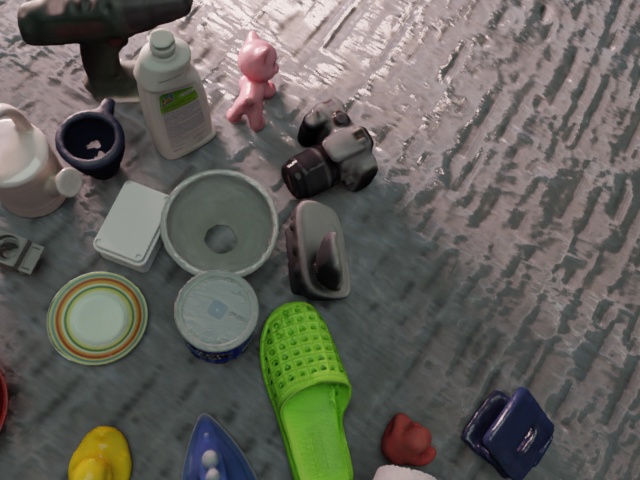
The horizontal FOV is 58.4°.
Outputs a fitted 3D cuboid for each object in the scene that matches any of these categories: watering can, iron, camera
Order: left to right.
[{"bbox_3d":[-0.399,-0.108,0.760,0.173,0.194,0.101,6,71,-8],"label":"watering can"},{"bbox_3d":[-0.118,0.337,0.692,0.119,0.141,0.258,-13,75,-13],"label":"iron"},{"bbox_3d":[0.004,-0.135,0.888,0.137,0.100,0.143,-29,79,-17],"label":"camera"}]

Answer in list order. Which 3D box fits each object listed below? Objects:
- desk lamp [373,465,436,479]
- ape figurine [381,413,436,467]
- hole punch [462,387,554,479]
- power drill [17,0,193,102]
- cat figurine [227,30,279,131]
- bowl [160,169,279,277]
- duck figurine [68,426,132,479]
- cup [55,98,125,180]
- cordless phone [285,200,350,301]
[{"bbox_3d":[0.074,0.374,0.674,0.118,0.213,0.203,31,70,2],"label":"desk lamp"},{"bbox_3d":[0.125,0.274,0.780,0.076,0.092,0.078,-16,75,-14],"label":"ape figurine"},{"bbox_3d":[0.276,0.273,0.807,0.101,0.091,0.109,42,70,5],"label":"hole punch"},{"bbox_3d":[-0.295,-0.286,0.828,0.230,0.208,0.075,-5,73,-11],"label":"power drill"},{"bbox_3d":[-0.102,-0.256,0.900,0.067,0.117,0.128,14,70,-5],"label":"cat figurine"},{"bbox_3d":[-0.145,-0.014,0.837,0.167,0.074,0.167,3,72,-9],"label":"bowl"},{"bbox_3d":[-0.278,0.286,0.710,0.077,0.086,0.104,6,71,-7],"label":"duck figurine"},{"bbox_3d":[-0.322,-0.140,0.836,0.091,0.095,0.118,16,70,-4],"label":"cup"},{"bbox_3d":[0.007,0.003,0.799,0.094,0.185,0.147,-8,74,-12],"label":"cordless phone"}]
